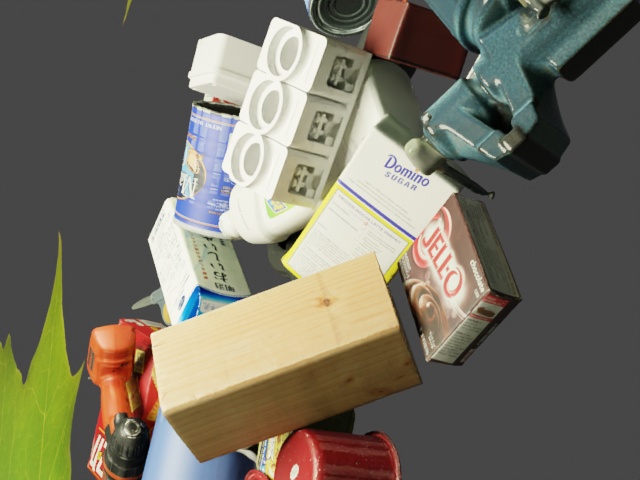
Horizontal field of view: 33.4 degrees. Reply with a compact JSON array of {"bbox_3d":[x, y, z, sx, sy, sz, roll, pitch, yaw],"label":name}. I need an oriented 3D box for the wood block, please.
[{"bbox_3d":[-0.029,0.101,0.913,0.090,0.206,0.091,65,-174,-46],"label":"wood block"}]

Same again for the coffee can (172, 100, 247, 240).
[{"bbox_3d":[-0.108,-0.081,1.226,0.103,0.102,0.140,35,117,60],"label":"coffee can"}]

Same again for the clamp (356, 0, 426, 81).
[{"bbox_3d":[0.054,-0.150,1.045,0.172,0.039,0.120,-52,54,37],"label":"clamp"}]

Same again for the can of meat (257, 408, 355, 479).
[{"bbox_3d":[-0.017,0.192,1.015,0.084,0.057,0.102,5,84,64],"label":"can of meat"}]

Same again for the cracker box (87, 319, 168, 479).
[{"bbox_3d":[-0.231,0.221,1.379,0.164,0.072,0.214,17,95,62],"label":"cracker box"}]

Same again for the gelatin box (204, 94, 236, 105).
[{"bbox_3d":[-0.099,-0.183,1.300,0.030,0.073,0.089,18,94,61],"label":"gelatin box"}]

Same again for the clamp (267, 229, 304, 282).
[{"bbox_3d":[-0.007,0.001,1.095,0.165,0.036,0.210,-62,32,23],"label":"clamp"}]

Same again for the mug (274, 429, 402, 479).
[{"bbox_3d":[0.017,0.210,0.917,0.117,0.081,0.093,23,99,62],"label":"mug"}]

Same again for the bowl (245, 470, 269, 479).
[{"bbox_3d":[-0.069,0.304,1.012,0.162,0.055,0.162,170,90,-68],"label":"bowl"}]

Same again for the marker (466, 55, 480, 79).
[{"bbox_3d":[0.128,-0.125,0.917,0.121,0.020,0.020,-61,32,28],"label":"marker"}]

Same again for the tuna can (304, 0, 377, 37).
[{"bbox_3d":[0.027,-0.248,1.083,0.086,0.086,0.034,-51,39,40],"label":"tuna can"}]

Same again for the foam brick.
[{"bbox_3d":[0.088,-0.179,0.950,0.053,0.078,0.051,33,109,58],"label":"foam brick"}]

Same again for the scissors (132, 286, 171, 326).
[{"bbox_3d":[-0.222,0.095,1.474,0.202,0.016,0.096,-41,45,49],"label":"scissors"}]

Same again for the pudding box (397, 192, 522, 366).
[{"bbox_3d":[0.110,0.032,0.865,0.090,0.039,0.113,-56,35,35],"label":"pudding box"}]

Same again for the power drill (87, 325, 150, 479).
[{"bbox_3d":[-0.231,0.195,1.230,0.185,0.057,0.187,113,151,-51],"label":"power drill"}]

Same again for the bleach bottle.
[{"bbox_3d":[-0.012,-0.070,1.037,0.251,0.067,0.102,-30,68,38],"label":"bleach bottle"}]

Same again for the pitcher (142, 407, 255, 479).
[{"bbox_3d":[-0.135,0.292,1.135,0.149,0.144,0.243,-7,69,48],"label":"pitcher"}]

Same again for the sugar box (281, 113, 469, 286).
[{"bbox_3d":[0.047,-0.017,0.946,0.176,0.093,0.048,-54,-4,33],"label":"sugar box"}]
